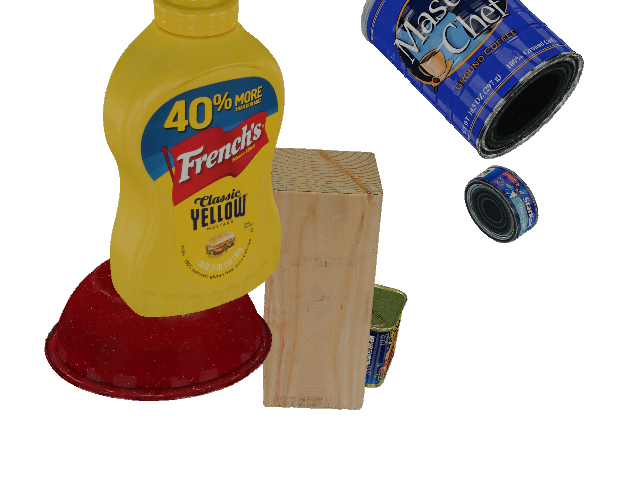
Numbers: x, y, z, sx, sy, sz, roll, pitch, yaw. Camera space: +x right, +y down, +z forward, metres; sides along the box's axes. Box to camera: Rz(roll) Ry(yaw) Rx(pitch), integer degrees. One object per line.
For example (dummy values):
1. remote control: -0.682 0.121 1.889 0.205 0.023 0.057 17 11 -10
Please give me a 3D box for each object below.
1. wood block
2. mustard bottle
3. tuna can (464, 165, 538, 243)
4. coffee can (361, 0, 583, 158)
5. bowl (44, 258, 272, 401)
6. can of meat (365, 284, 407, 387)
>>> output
1. wood block: -0.002 0.034 0.914 0.090 0.206 0.091 2 27 -4
2. mustard bottle: -0.064 -0.055 0.555 0.096 0.192 0.058 -17 39 -28
3. tuna can: 0.205 -0.040 1.217 0.033 0.086 0.086 -33 15 -24
4. coffee can: 0.113 -0.146 0.810 0.102 0.140 0.103 -34 -23 -16
5. bowl: -0.114 0.048 0.756 0.162 0.055 0.162 2 24 -1
6. can of meat: 0.062 0.113 1.259 0.057 0.084 0.102 14 26 11
